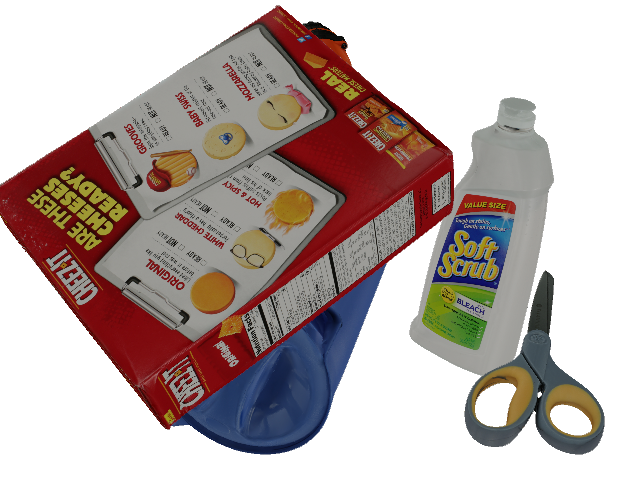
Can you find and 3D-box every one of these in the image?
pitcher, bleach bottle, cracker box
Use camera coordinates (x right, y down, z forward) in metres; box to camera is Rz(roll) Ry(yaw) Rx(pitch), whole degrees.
[{"bbox_3d":[-0.031,0.049,0.843,0.149,0.145,0.242,11,29,13],"label":"pitcher"},{"bbox_3d":[0.145,-0.007,0.943,0.103,0.251,0.067,27,36,33],"label":"bleach bottle"},{"bbox_3d":[-0.054,-0.020,0.620,0.213,0.164,0.072,-37,-31,-14],"label":"cracker box"}]

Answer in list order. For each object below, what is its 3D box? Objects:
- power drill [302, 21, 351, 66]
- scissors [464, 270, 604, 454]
[{"bbox_3d":[0.003,-0.113,1.050,0.057,0.188,0.184,-7,24,-2],"label":"power drill"},{"bbox_3d":[0.164,0.082,0.731,0.096,0.016,0.201,19,36,24],"label":"scissors"}]
